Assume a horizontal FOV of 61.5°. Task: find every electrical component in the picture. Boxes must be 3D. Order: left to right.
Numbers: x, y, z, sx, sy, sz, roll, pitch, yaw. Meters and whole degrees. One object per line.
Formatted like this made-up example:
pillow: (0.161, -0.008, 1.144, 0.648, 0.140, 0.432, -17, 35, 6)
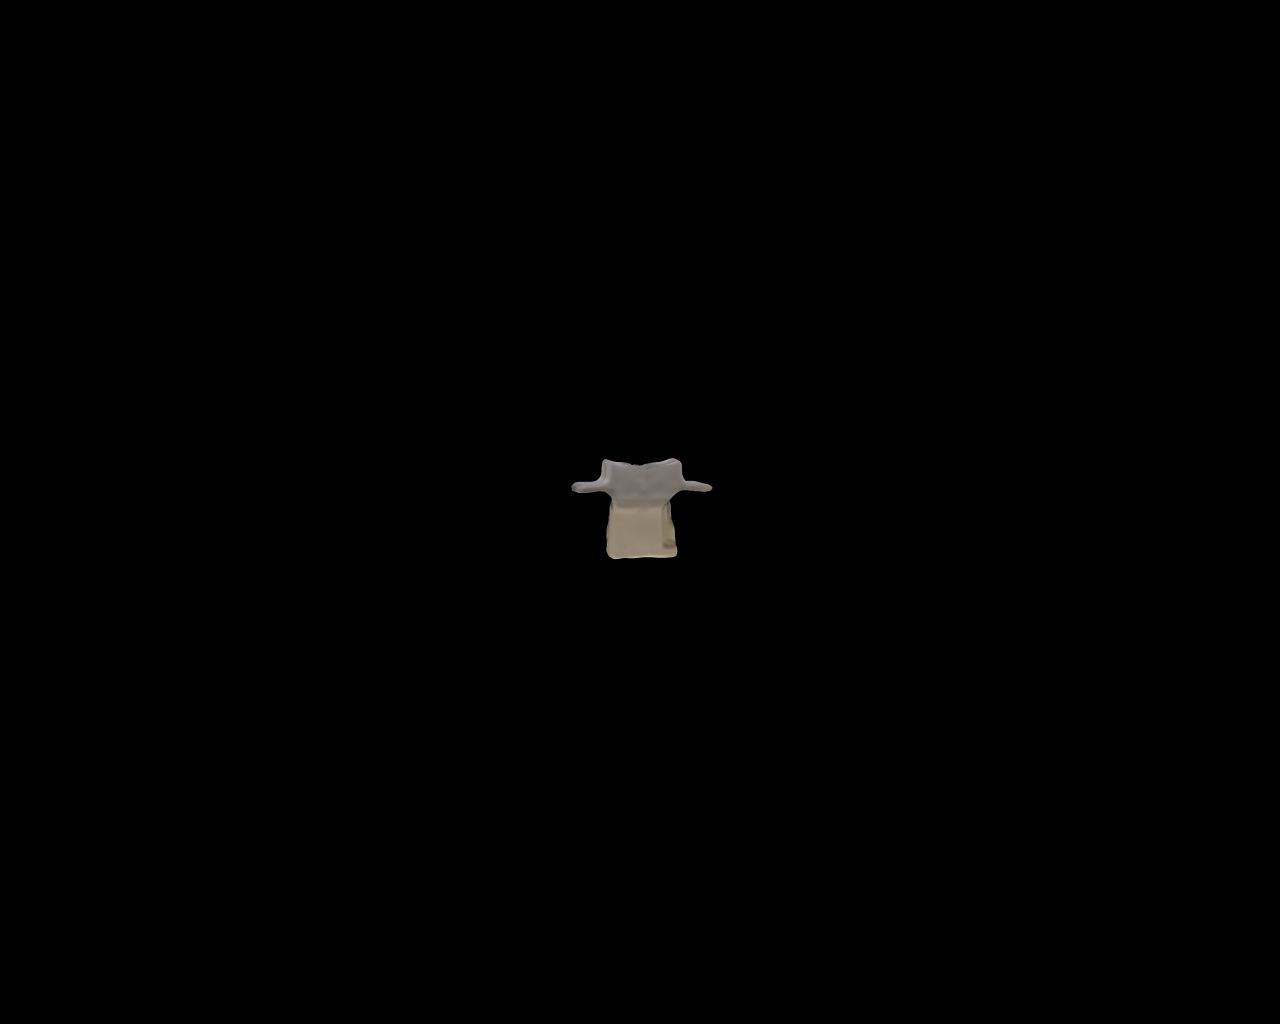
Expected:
electrical component: (0.001, -0.003, 0.650, 0.081, 0.063, 0.042, 0, 4, -7)
